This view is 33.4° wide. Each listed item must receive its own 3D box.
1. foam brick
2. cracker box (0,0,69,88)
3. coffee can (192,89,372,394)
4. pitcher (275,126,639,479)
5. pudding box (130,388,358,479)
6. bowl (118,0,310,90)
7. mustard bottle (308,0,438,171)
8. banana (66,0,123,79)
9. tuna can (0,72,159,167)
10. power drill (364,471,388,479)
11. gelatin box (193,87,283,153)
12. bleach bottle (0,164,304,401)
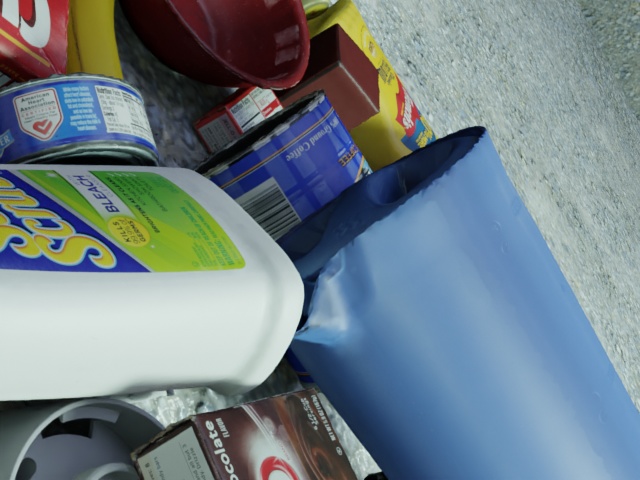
[{"bbox_3d":[-0.003,-0.103,0.746,0.051,0.078,0.053,44,30,-32],"label":"foam brick"},{"bbox_3d":[-0.187,-0.169,0.461,0.164,0.072,0.214,35,37,-45],"label":"cracker box"},{"bbox_3d":[-0.004,0.001,0.608,0.140,0.103,0.102,57,25,-11],"label":"coffee can"},{"bbox_3d":[0.085,0.072,0.515,0.243,0.149,0.145,57,-6,-9],"label":"pitcher"},{"bbox_3d":[-0.012,0.117,0.403,0.113,0.039,0.089,61,23,15],"label":"pudding box"},{"bbox_3d":[-0.077,-0.156,0.671,0.162,0.055,0.162,37,39,-38],"label":"bowl"},{"bbox_3d":[0.050,-0.099,0.869,0.191,0.058,0.096,55,25,-18],"label":"mustard bottle"},{"bbox_3d":[-0.118,-0.092,0.566,0.069,0.037,0.198,53,20,-67],"label":"banana"},{"bbox_3d":[-0.113,-0.035,0.454,0.086,0.086,0.034,10,58,-60],"label":"tuna can"},{"bbox_3d":[0.090,0.173,0.674,0.184,0.057,0.187,58,27,-19],"label":"power drill"},{"bbox_3d":[-0.036,-0.054,0.689,0.089,0.030,0.073,57,27,-11],"label":"gelatin box"},{"bbox_3d":[-0.125,0.016,0.356,0.250,0.068,0.103,-1,38,-49],"label":"bleach bottle"}]
